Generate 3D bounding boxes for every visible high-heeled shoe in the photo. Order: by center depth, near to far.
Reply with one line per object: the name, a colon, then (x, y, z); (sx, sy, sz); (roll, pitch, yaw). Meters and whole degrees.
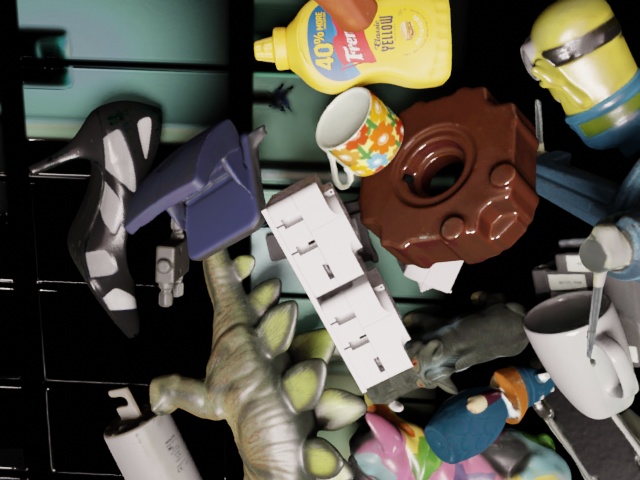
high-heeled shoe: (-0.204, -0.021, 0.589); (0.145, 0.086, 0.248); (-29, 121, -23)

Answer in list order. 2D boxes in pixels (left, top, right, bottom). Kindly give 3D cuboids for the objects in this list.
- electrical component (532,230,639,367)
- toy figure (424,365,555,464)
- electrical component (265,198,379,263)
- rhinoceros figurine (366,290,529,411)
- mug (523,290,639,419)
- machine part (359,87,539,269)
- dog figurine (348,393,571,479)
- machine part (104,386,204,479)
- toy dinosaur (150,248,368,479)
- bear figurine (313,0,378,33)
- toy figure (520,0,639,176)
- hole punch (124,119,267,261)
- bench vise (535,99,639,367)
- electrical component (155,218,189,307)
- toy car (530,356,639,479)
electrical component: (0.289, 0.057, 0.554); (0.115, 0.058, 0.134); (-1, 108, 42)
toy figure: (0.178, 0.168, 0.550); (0.154, 0.064, 0.058); (-24, 72, -25)
electrical component: (-0.001, -0.002, 0.584); (0.119, 0.048, 0.074); (-10, 101, 2)
rhinoceros figurine: (0.133, 0.121, 0.574); (0.190, 0.112, 0.073); (-20, 103, -3)
mug: (0.258, 0.114, 0.503); (0.081, 0.110, 0.107); (-29, 102, -8)
machine part: (0.116, -0.059, 0.505); (0.179, 0.180, 0.056); (-49, 132, 10)
dog figurine: (0.141, 0.238, 0.601); (0.191, 0.108, 0.219); (-44, 95, 10)
machine part: (-0.182, 0.278, 0.631); (0.079, 0.079, 0.243); (-20, 100, 5)
toy dinosaur: (-0.067, 0.153, 0.570); (0.199, 0.105, 0.471); (-24, 84, 18)
bear figurine: (-0.041, -0.265, 0.493); (0.132, 0.196, 0.120); (18, 90, -40)
toy figure: (0.273, -0.153, 0.527); (0.089, 0.082, 0.180); (-40, 96, 19)
hole punch: (-0.123, -0.055, 0.522); (0.142, 0.092, 0.116); (-29, 56, 31)
bench vise: (0.258, -0.029, 0.460); (0.224, 0.241, 0.128); (-22, 125, -19)
electrical component: (-0.160, 0.021, 0.583); (0.021, 0.063, 0.094); (6, 100, 1)
toy car: (0.294, 0.210, 0.572); (0.073, 0.056, 0.202); (-39, 56, 18)
